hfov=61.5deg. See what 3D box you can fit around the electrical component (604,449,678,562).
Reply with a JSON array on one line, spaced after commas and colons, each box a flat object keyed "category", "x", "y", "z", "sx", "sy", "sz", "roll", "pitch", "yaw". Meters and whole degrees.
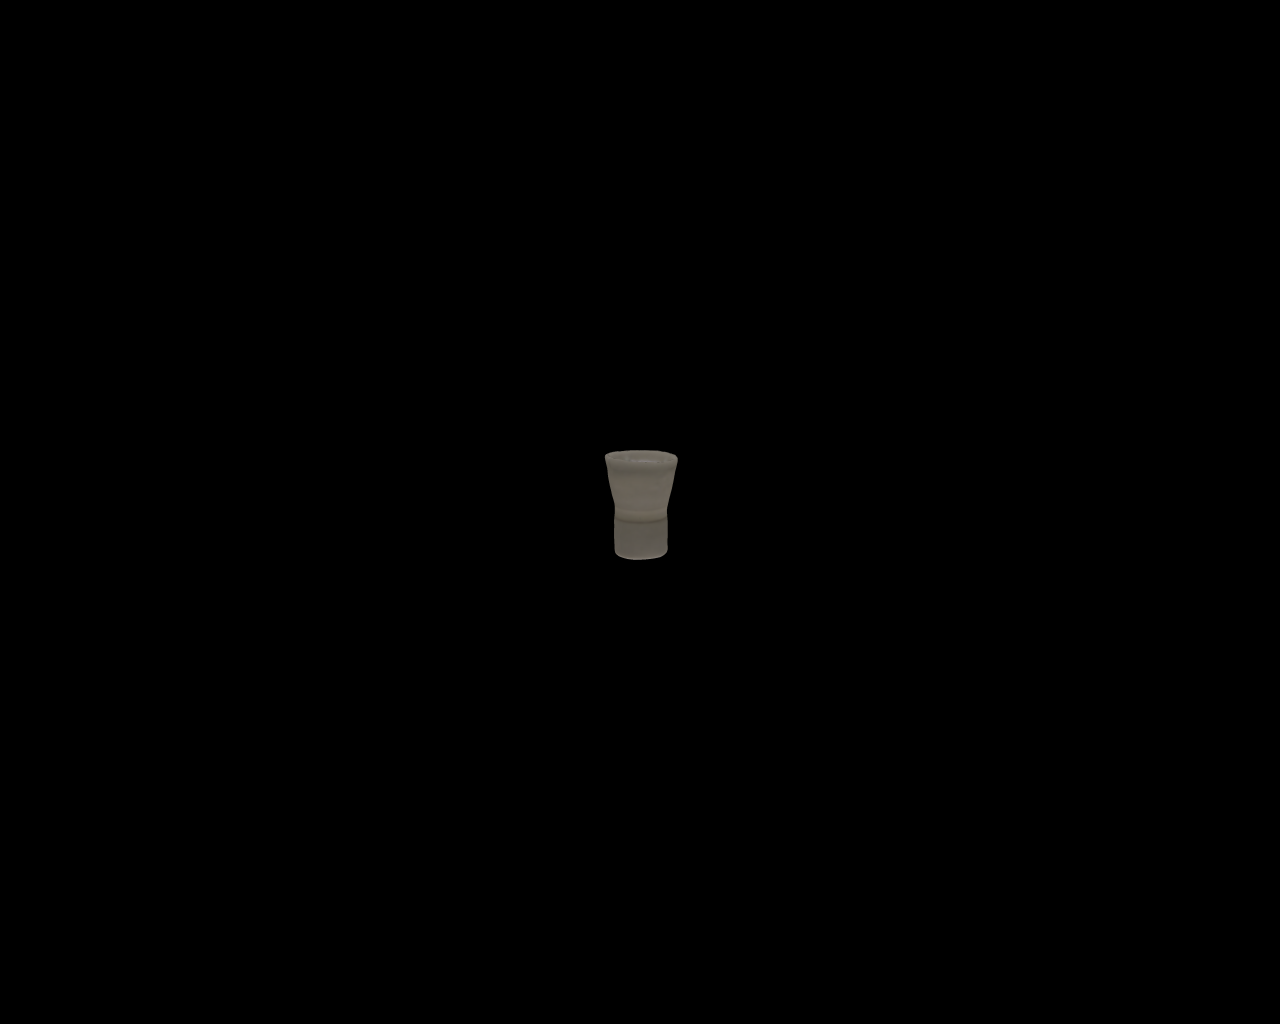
[{"category": "electrical component", "x": 0.001, "y": -0.003, "z": 0.650, "sx": 0.044, "sy": 0.065, "sz": 0.044, "roll": 0, "pitch": 12, "yaw": 0}]
